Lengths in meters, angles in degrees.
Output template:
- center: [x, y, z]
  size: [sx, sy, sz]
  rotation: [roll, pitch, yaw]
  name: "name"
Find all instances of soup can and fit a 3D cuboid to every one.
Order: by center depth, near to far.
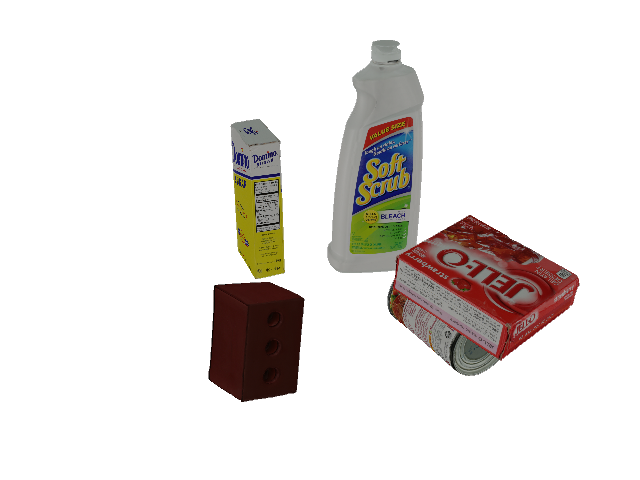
- center: [0.117, 0.069, 0.978]
  size: [0.068, 0.068, 0.102]
  rotation: [0, 26, -34]
  name: "soup can"

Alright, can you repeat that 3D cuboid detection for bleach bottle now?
- center: [0.059, -0.091, 1.157]
  size: [0.102, 0.251, 0.068]
  rotation: [-3, 25, -7]
  name: "bleach bottle"

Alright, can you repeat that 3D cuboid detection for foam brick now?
- center: [-0.049, 0.075, 0.816]
  size: [0.052, 0.078, 0.051]
  rotation: [-4, 15, -35]
  name: "foam brick"

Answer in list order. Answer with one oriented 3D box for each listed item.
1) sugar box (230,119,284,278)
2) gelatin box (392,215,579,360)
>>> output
- center: [-0.078, -0.052, 1.315]
  size: [0.048, 0.176, 0.093]
  rotation: [-11, 26, -15]
  name: "sugar box"
- center: [0.102, 0.026, 0.659]
  size: [0.073, 0.030, 0.089]
  rotation: [-28, 47, -37]
  name: "gelatin box"
